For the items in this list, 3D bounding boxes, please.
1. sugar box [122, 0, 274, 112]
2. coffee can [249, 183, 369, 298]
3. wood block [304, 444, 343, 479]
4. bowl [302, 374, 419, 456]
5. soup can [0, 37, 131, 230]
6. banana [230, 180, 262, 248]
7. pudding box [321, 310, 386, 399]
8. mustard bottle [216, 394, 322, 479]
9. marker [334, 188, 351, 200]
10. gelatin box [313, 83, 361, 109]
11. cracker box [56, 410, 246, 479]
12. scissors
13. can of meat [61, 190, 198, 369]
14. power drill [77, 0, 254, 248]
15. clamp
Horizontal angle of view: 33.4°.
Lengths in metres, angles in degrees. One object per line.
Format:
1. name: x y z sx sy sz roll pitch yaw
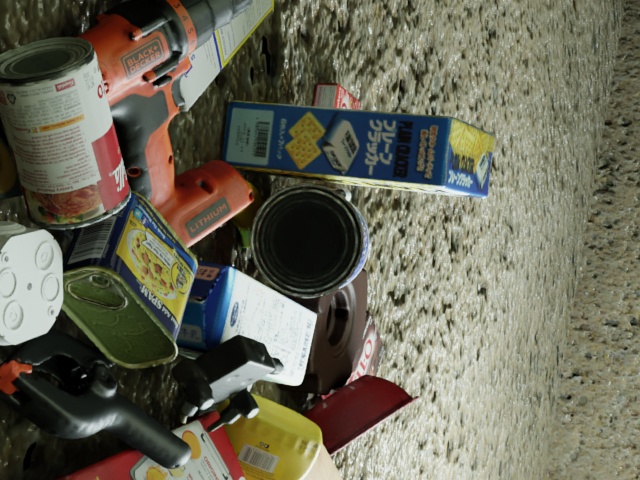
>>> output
1. sugar box: -0.097 -0.190 0.873 0.176 0.048 0.093 -56 145 -43
2. coffee can: -0.007 0.001 1.009 0.140 0.103 0.103 9 87 -85
3. wood block: -0.033 0.265 1.074 0.206 0.091 0.090 67 36 -50
4. bowl: 0.028 0.195 1.172 0.055 0.162 0.161 57 21 10
5. soup can: -0.162 -0.067 0.667 0.068 0.069 0.102 -54 143 -50
6. banana: -0.093 -0.024 0.929 0.197 0.037 0.069 -2 95 -67
7. pudding box: 0.038 0.152 1.284 0.090 0.039 0.113 68 36 -49
8. mustard bottle: -0.078 0.234 0.938 0.058 0.096 0.192 -100 -146 -78
9. marker: 0.004 -0.047 1.181 0.121 0.020 0.020 -12 106 -67
10. gelatin box: 0.016 -0.121 1.176 0.073 0.030 0.089 22 75 -66
11. cracker box: -0.122 0.236 0.806 0.164 0.072 0.213 66 22 6
12. scissors: -0.193 -0.021 0.718 0.096 0.016 0.202 -57 145 -46
13. can of meat: -0.134 0.026 0.748 0.102 0.058 0.084 56 31 -37
14. power drill: -0.106 -0.095 0.790 0.184 0.057 0.187 -36 132 -26
15. clamp: -0.163 0.096 0.758 0.171 0.039 0.120 32 24 -50
